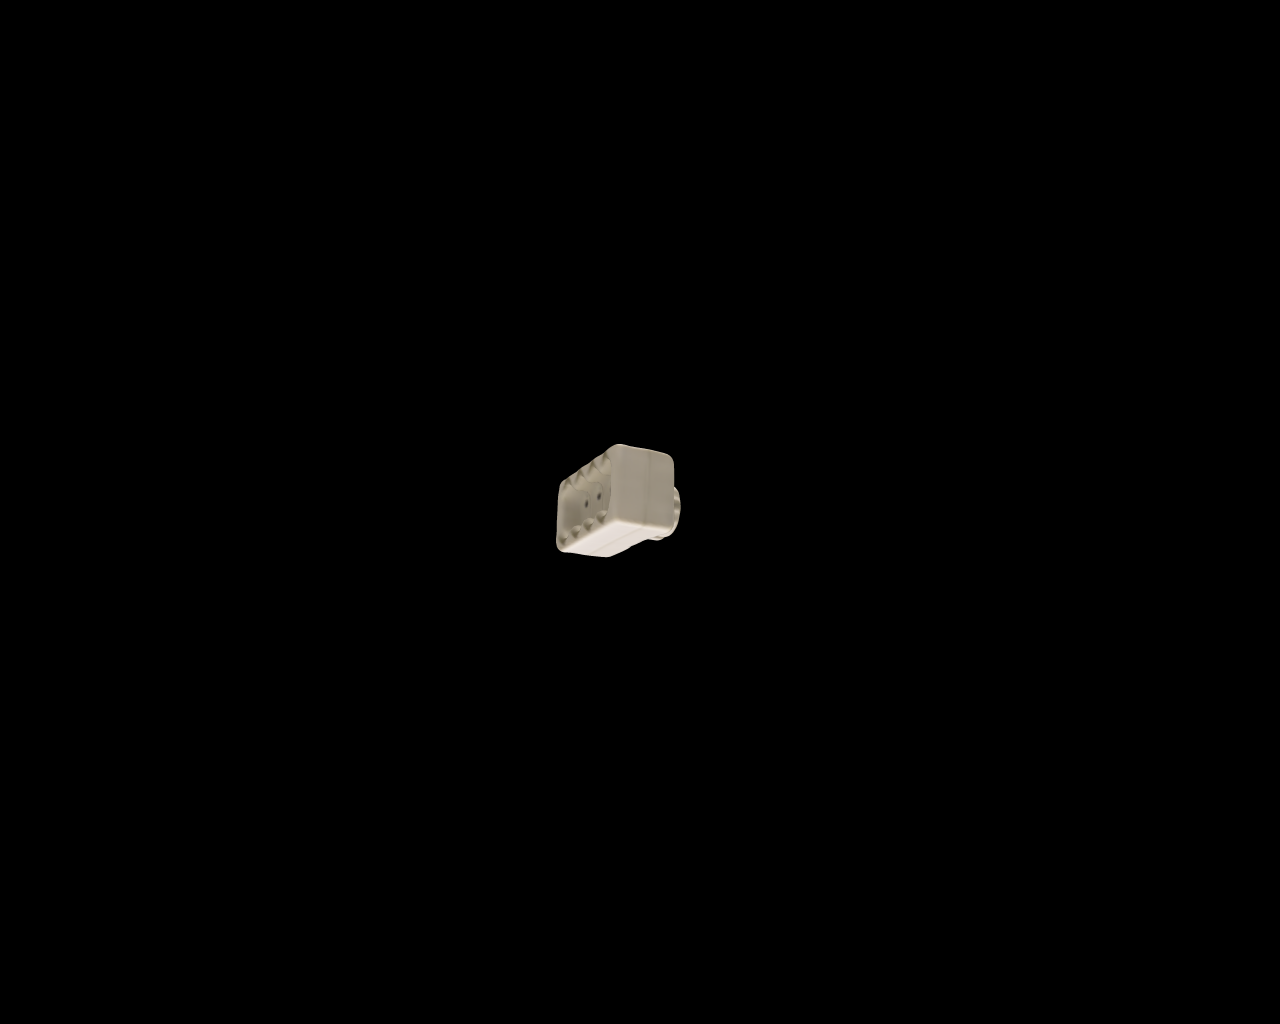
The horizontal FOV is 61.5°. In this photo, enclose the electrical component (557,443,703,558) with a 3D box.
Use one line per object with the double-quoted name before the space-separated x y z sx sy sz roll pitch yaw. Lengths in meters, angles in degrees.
"electrical component" 0.001 -0.003 0.650 0.076 0.047 0.083 8 -18 -27
